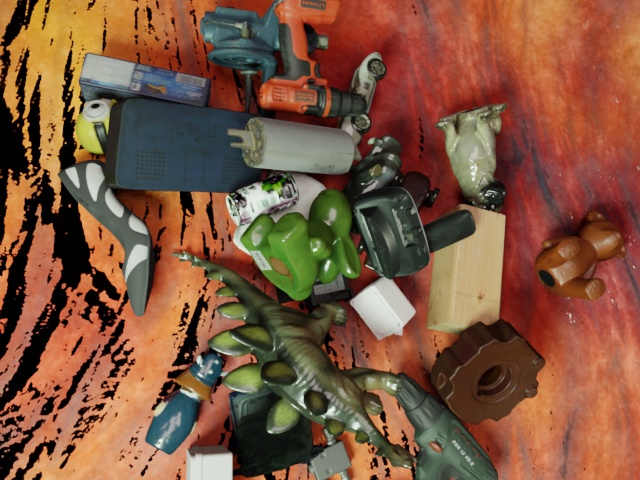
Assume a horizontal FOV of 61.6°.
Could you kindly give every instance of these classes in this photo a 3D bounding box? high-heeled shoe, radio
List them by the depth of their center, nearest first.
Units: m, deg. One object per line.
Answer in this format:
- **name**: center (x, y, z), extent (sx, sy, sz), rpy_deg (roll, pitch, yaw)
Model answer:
- **high-heeled shoe**: center (-0.326, -0.007, 0.810), extent (0.145, 0.086, 0.248), rpy_deg (-1, 71, -11)
- **radio**: center (-0.203, -0.139, 0.822), extent (0.229, 0.073, 0.131), rpy_deg (-2, 99, -36)

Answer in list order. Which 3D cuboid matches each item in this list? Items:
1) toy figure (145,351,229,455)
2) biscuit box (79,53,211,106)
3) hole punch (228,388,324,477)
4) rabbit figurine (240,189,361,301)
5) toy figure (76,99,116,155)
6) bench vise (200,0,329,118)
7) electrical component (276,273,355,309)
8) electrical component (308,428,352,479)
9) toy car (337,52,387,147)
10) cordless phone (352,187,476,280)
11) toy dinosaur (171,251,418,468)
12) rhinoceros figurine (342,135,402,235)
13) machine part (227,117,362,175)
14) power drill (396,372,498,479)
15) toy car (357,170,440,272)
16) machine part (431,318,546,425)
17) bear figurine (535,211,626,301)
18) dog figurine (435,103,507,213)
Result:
- **toy figure**: center (-0.196, 0.232, 0.786), extent (0.058, 0.064, 0.154), rpy_deg (15, 62, 30)
- **biscuit box**: center (-0.286, -0.250, 0.894), extent (0.203, 0.063, 0.059), rpy_deg (9, 72, -12)
- **hole punch**: center (-0.074, 0.275, 0.798), extent (0.142, 0.092, 0.115), rpy_deg (-10, 113, -19)
- **rabbit figurine**: center (-0.002, -0.002, 0.802), extent (0.170, 0.121, 0.159), rpy_deg (-45, 108, -31)
- **toy figure**: center (-0.294, -0.176, 0.862), extent (0.180, 0.082, 0.089), rpy_deg (4, 100, -20)
- **bench vise**: center (-0.097, -0.298, 0.931), extent (0.223, 0.129, 0.240), rpy_deg (2, 95, -23)
- **electrical component**: center (-0.010, 0.073, 0.881), extent (0.119, 0.048, 0.075), rpy_deg (-6, 76, -17)
- **electrical component**: center (0.012, 0.340, 0.826), extent (0.063, 0.021, 0.094), rpy_deg (-18, 80, -17)
- **toy car**: center (0.071, -0.249, 0.975), extent (0.056, 0.073, 0.201), rpy_deg (19, 71, -9)
- **cordless phone**: center (0.156, -0.029, 0.849), extent (0.184, 0.089, 0.146), rpy_deg (-23, 108, -7)
- **toy dinosaur**: center (-0.047, 0.150, 0.770), extent (0.198, 0.105, 0.472), rpy_deg (-6, 36, -45)
- **rhinoceros figurine**: center (0.083, -0.094, 0.923), extent (0.073, 0.112, 0.190), rpy_deg (37, 82, -23)
- **machine part**: center (-0.032, -0.145, 0.848), extent (0.243, 0.079, 0.079), rpy_deg (1, 74, -35)
- **power drill**: center (0.151, 0.352, 0.834), extent (0.232, 0.086, 0.207), rpy_deg (41, 62, -3)
- **toy car**: center (0.136, -0.031, 0.941), extent (0.089, 0.053, 0.202), rpy_deg (26, 75, 5)
- **machine part**: center (0.269, 0.213, 0.857), extent (0.179, 0.056, 0.179), rpy_deg (-6, 116, -13)
- **bear figurine**: center (0.496, 0.023, 0.979), extent (0.196, 0.132, 0.120), rpy_deg (-29, 86, -13)
- **dog figurine**: center (0.298, -0.146, 1.003), extent (0.172, 0.121, 0.190), rpy_deg (-34, 113, -46)
